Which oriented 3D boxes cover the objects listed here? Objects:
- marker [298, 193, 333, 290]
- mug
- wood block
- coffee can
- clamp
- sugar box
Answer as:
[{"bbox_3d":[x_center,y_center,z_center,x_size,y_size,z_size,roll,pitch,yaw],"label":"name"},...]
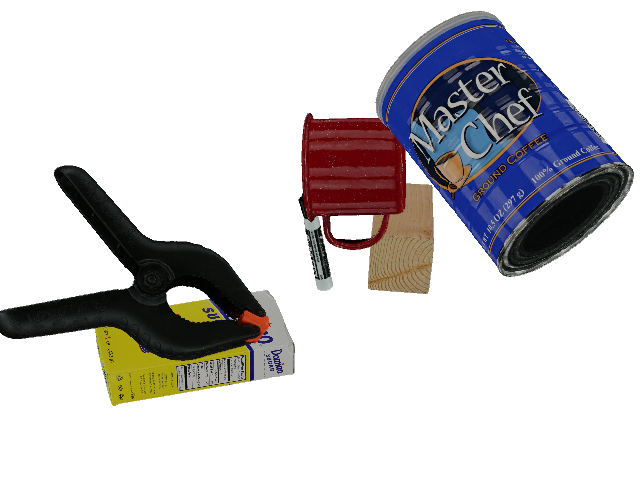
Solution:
[{"bbox_3d":[-0.005,0.001,1.193,0.020,0.121,0.020,-9,28,5],"label":"marker"},{"bbox_3d":[0.030,-0.050,0.901,0.081,0.117,0.093,0,-8,7],"label":"mug"},{"bbox_3d":[0.123,-0.008,1.612,0.091,0.090,0.206,4,25,3],"label":"wood block"},{"bbox_3d":[0.116,-0.062,0.687,0.102,0.140,0.103,-28,-26,-15],"label":"coffee can"},{"bbox_3d":[-0.115,0.020,0.693,0.171,0.120,0.039,14,-17,-15],"label":"clamp"},{"bbox_3d":[-0.120,0.099,1.016,0.176,0.048,0.093,-11,35,-14],"label":"sugar box"}]
